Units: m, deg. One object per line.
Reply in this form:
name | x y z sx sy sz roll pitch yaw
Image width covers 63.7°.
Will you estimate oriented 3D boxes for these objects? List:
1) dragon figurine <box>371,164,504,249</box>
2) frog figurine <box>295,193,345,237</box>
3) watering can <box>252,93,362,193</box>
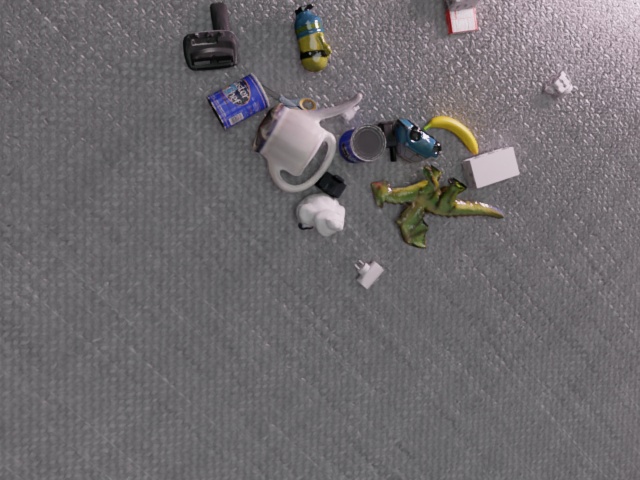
dragon figurine | 0.341 -0.084 1.566 0.408 0.124 0.240 31 104 -11
frog figurine | 0.004 -0.073 1.444 0.137 0.160 0.122 7 92 -13
watering can | -0.046 -0.306 1.445 0.223 0.104 0.347 30 91 -11
